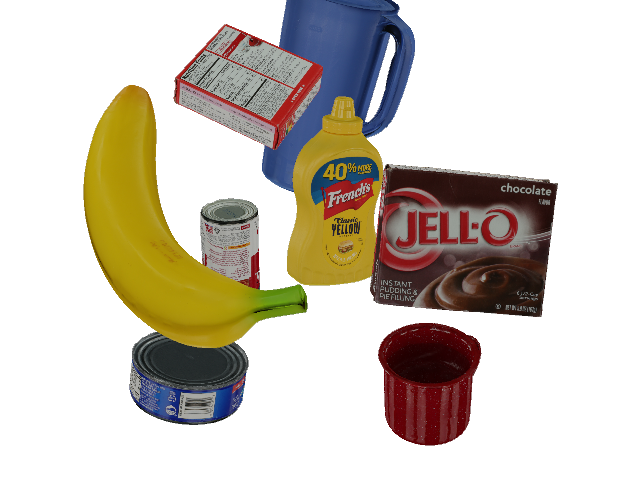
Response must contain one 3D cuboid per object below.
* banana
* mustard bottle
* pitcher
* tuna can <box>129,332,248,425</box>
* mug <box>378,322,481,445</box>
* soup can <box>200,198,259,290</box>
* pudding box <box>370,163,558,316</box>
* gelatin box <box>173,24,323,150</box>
[{"bbox_3d":[-0.079,-0.008,0.518,0.069,0.037,0.198,-28,48,-14],"label":"banana"},{"bbox_3d":[0.018,-0.052,1.097,0.096,0.192,0.058,-5,20,-25],"label":"mustard bottle"},{"bbox_3d":[0.012,-0.177,1.269,0.145,0.243,0.149,7,23,-13],"label":"pitcher"},{"bbox_3d":[-0.097,0.100,0.788,0.086,0.034,0.086,8,22,-3],"label":"tuna can"},{"bbox_3d":[0.110,0.132,1.010,0.093,0.081,0.117,27,44,37],"label":"mug"},{"bbox_3d":[-0.105,0.010,1.244,0.068,0.102,0.068,0,26,0],"label":"soup can"},{"bbox_3d":[0.093,-0.001,0.704,0.113,0.090,0.039,4,11,-2],"label":"pudding box"},{"bbox_3d":[-0.054,-0.116,0.797,0.089,0.073,0.030,25,-36,11],"label":"gelatin box"}]
